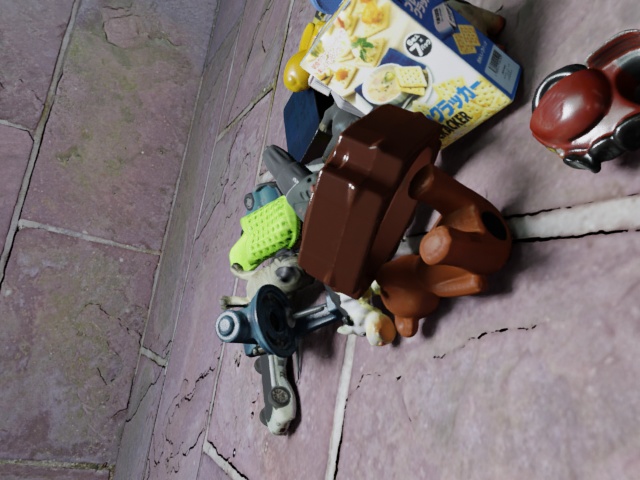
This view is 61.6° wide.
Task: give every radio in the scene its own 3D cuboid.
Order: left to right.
[{"bbox_3d":[-0.013,-0.238,1.108,0.131,0.073,0.230,-53,34,38],"label":"radio"}]

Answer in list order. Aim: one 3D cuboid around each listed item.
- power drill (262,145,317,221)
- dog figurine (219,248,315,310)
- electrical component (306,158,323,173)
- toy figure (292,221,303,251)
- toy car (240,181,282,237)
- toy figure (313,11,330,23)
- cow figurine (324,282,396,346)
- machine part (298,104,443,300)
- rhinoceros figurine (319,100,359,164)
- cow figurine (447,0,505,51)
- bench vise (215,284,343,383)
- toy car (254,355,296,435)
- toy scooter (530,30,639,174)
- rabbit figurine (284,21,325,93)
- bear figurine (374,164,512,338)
[{"bbox_3d":[0.027,-0.096,0.819,0.207,0.086,0.232,-35,85,32],"label":"power drill"},{"bbox_3d":[-0.064,0.098,0.989,0.191,0.172,0.121,-14,58,36],"label":"dog figurine"},{"bbox_3d":[0.007,-0.115,1.001,0.119,0.047,0.075,-9,57,15],"label":"electrical component"},{"bbox_3d":[-0.038,-0.018,1.056,0.064,0.058,0.154,27,-106,-69],"label":"toy figure"},{"bbox_3d":[-0.105,-0.039,1.162,0.103,0.109,0.161,41,125,39],"label":"toy car"},{"bbox_3d":[0.041,-0.515,1.139,0.089,0.082,0.180,-130,53,-74],"label":"toy figure"},{"bbox_3d":[0.046,0.079,0.765,0.098,0.068,0.167,-36,59,41],"label":"cow figurine"},{"bbox_3d":[0.060,-0.048,0.643,0.201,0.087,0.200,-45,-24,-50],"label":"machine part"},{"bbox_3d":[0.059,-0.170,0.916,0.112,0.073,0.190,-48,38,39],"label":"rhinoceros figurine"},{"bbox_3d":[0.136,-0.251,0.726,0.195,0.127,0.085,-18,57,59],"label":"cow figurine"},{"bbox_3d":[-0.043,0.136,0.881,0.241,0.223,0.129,-22,57,24],"label":"bench vise"},{"bbox_3d":[-0.083,0.262,0.996,0.202,0.056,0.073,-105,31,-50],"label":"toy car"},{"bbox_3d":[0.262,-0.115,0.444,0.184,0.075,0.135,-42,41,44],"label":"toy scooter"},{"bbox_3d":[-0.001,-0.359,1.037,0.173,0.121,0.162,-32,40,25],"label":"rabbit figurine"},{"bbox_3d":[0.115,0.024,0.618,0.196,0.132,0.120,-40,42,43],"label":"bear figurine"}]
